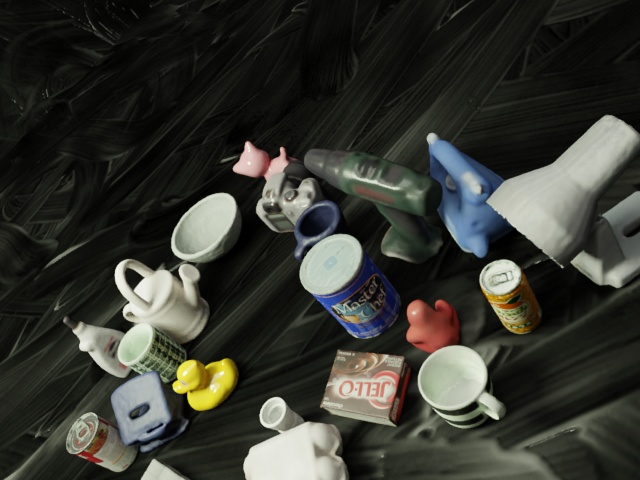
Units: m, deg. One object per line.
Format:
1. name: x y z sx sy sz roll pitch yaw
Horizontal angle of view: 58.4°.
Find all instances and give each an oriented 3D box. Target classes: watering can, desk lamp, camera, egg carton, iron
1. watering can: -0.295 0.101 1.060 0.173 0.195 0.100 -41 41 0
2. desk lamp: 0.328 -0.037 0.701 0.203 0.214 0.117 -37 41 3
3. camera: -0.046 -0.098 1.120 0.142 0.101 0.137 -6 52 33
4. egg carton: -0.033 0.313 0.773 0.150 0.070 0.107 -29 42 13
5. iron: 0.217 -0.098 0.893 0.118 0.142 0.257 -34 41 8

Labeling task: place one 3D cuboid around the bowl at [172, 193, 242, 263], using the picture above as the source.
1. bowl: -0.223 -0.013 1.198 0.167 0.075 0.167 -20 45 22

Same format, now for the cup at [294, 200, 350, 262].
1. cup: 0.009 0.004 0.994 0.091 0.095 0.118 14 64 43

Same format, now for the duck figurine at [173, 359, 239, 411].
1. duck figurine: -0.195 0.229 0.955 0.104 0.086 0.077 -37 41 4

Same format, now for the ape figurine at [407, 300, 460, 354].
1. ape figurine: 0.150 0.114 0.794 0.077 0.092 0.076 -32 42 10

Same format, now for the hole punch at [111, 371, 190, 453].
1. hole punch: -0.290 0.290 0.969 0.108 0.091 0.101 -31 42 11

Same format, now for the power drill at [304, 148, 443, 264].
1. power drill: 0.100 -0.056 0.892 0.228 0.209 0.076 15 64 43

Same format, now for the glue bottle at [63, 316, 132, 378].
1. glue bottle: -0.418 0.193 1.087 0.037 0.174 0.078 -7 51 33

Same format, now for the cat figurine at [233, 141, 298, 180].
1. cat figurine: -0.114 -0.163 1.215 0.127 0.118 0.067 -12 48 28
